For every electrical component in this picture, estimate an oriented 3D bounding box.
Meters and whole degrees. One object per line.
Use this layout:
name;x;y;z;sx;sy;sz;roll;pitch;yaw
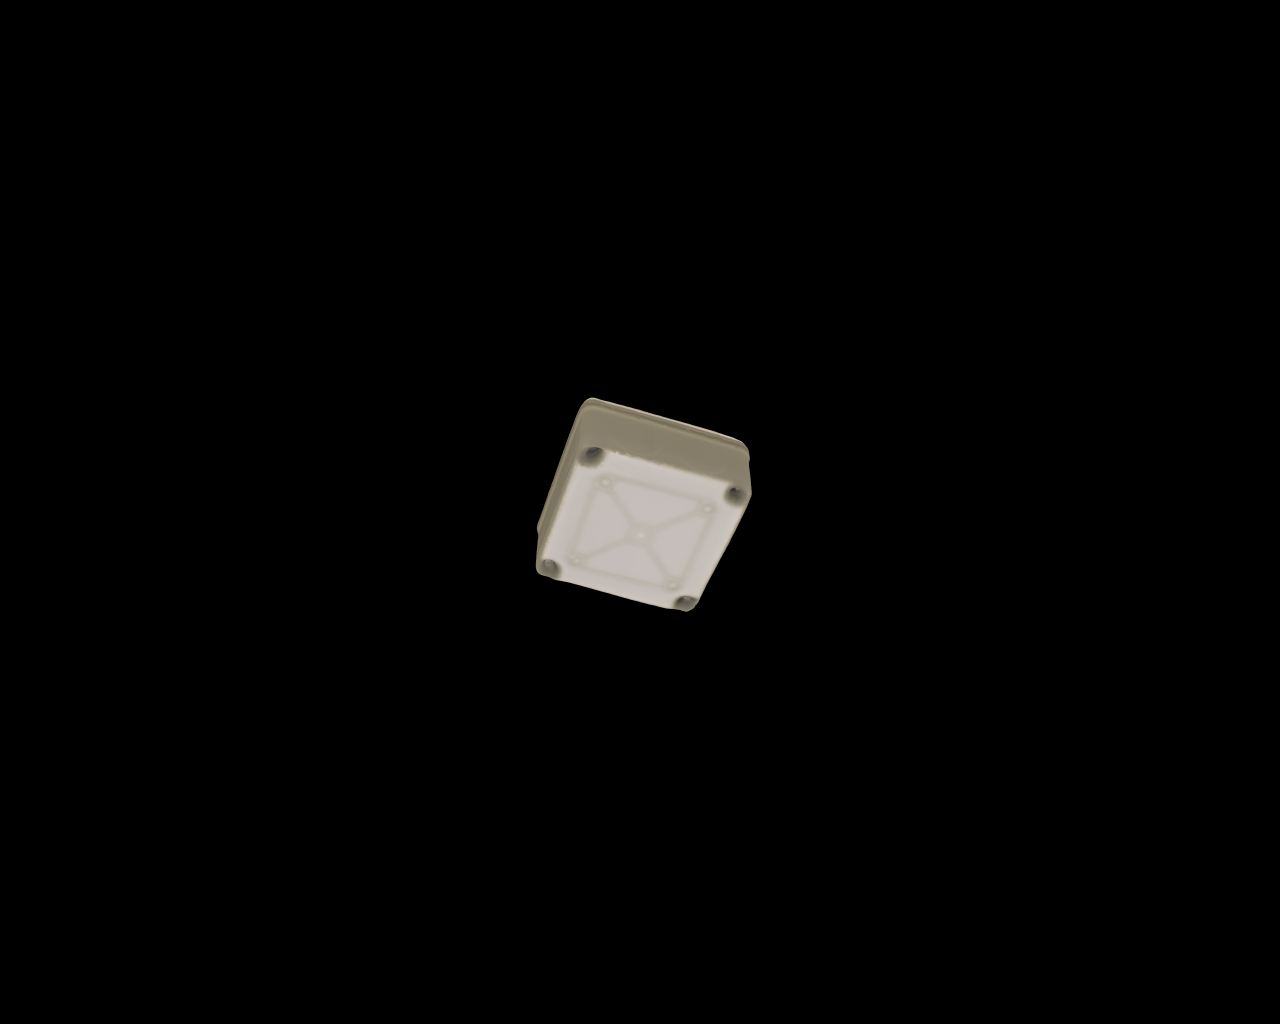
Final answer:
electrical component;0.001;-0.003;0.650;0.109;0.108;0.056;15;36;-11
